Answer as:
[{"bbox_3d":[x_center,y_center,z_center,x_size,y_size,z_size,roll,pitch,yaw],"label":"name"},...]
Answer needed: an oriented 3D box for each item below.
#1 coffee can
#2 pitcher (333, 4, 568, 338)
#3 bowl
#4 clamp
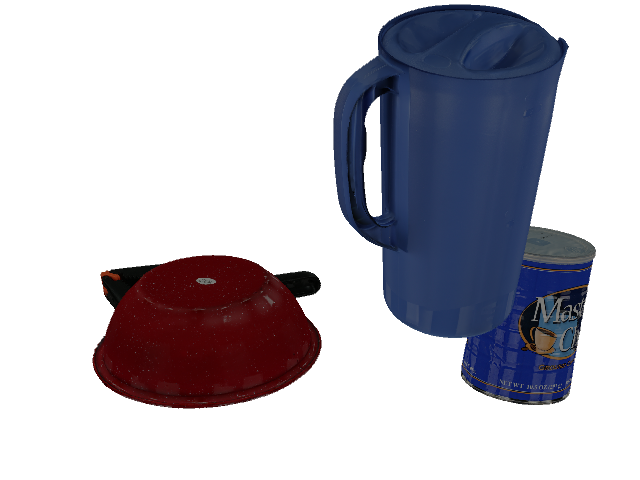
[{"bbox_3d":[0.190,0.066,0.983,0.103,0.140,0.103,6,16,-2],"label":"coffee can"},{"bbox_3d":[0.096,-0.045,0.815,0.149,0.243,0.144,10,35,14],"label":"pitcher"},{"bbox_3d":[-0.080,0.053,0.746,0.162,0.055,0.162,-2,23,0],"label":"bowl"},{"bbox_3d":[-0.121,0.070,1.019,0.210,0.036,0.164,9,38,13],"label":"clamp"}]
